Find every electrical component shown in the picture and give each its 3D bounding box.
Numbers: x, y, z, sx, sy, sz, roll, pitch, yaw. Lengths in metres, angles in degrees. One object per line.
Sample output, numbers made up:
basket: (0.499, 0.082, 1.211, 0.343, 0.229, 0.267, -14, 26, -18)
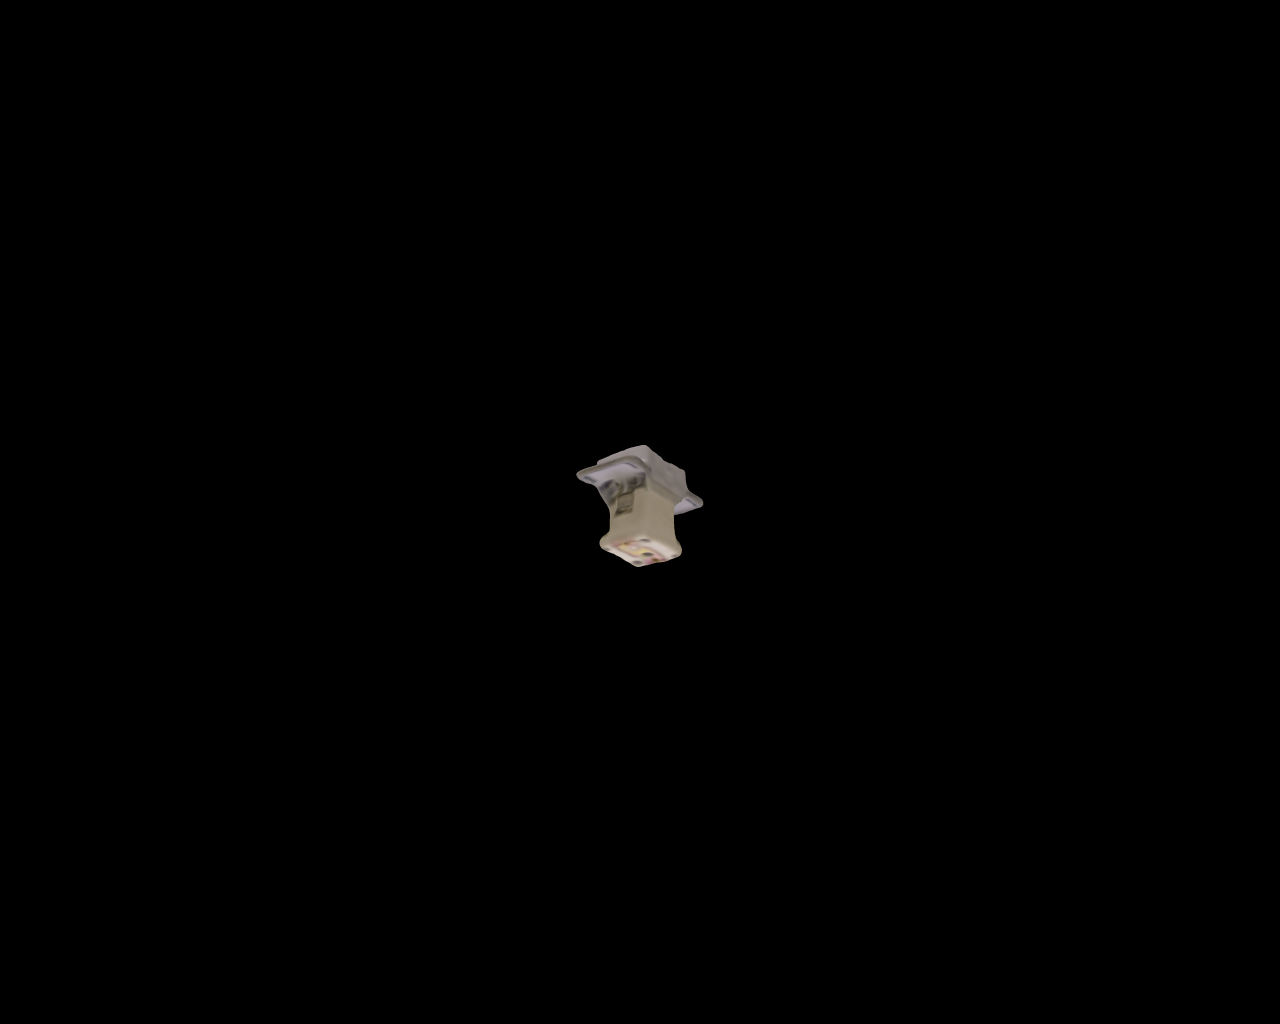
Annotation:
electrical component: (0.001, -0.003, 0.650, 0.042, 0.064, 0.081, -17, -29, 32)
